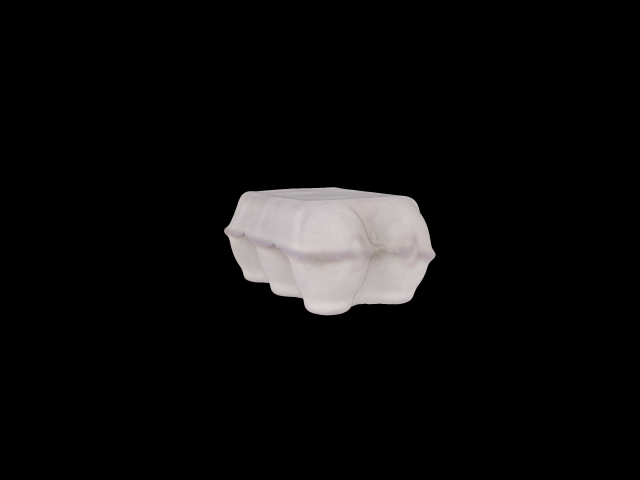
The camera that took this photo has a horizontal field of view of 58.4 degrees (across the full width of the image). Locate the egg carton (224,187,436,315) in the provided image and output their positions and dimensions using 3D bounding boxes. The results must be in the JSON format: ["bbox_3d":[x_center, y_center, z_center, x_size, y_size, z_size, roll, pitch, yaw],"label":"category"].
[{"bbox_3d":[0.004,0.001,0.400,0.107,0.069,0.149,-6,11,-31],"label":"egg carton"}]
